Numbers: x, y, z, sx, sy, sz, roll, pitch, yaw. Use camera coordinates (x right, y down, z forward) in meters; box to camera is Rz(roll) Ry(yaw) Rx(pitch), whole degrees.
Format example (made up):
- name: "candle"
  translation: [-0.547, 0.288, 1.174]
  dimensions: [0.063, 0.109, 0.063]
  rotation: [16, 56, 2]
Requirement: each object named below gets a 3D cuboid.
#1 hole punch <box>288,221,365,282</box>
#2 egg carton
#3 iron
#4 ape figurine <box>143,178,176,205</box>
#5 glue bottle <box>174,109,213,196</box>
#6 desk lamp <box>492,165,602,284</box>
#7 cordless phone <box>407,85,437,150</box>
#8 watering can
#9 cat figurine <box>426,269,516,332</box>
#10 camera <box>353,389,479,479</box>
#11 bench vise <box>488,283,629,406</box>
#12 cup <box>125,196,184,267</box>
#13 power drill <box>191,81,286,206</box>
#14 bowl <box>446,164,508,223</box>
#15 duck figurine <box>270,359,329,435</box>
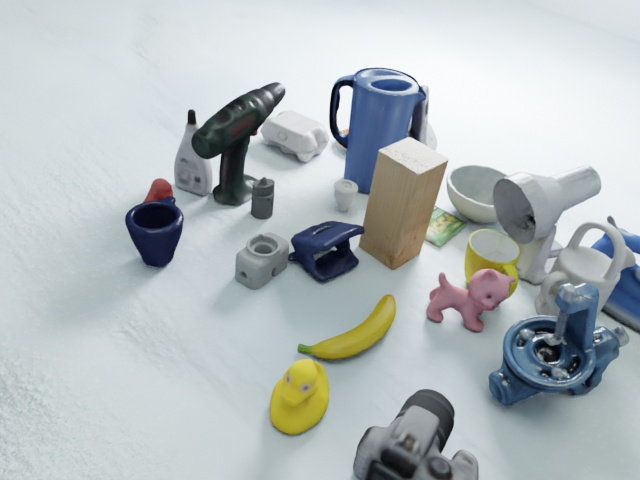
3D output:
- name: "hole punch"
  translation: [0.009, 0.004, 0.999]
  dimensions: [0.109, 0.091, 0.100]
  rotation: [-25, 49, -36]
- name: "egg carton"
  translation: [-0.058, -0.241, 1.313]
  dimensions: [0.150, 0.069, 0.107]
  rotation: [28, 42, 22]
- name: "iron"
  translation: [0.572, 0.071, 0.987]
  dimensions: [0.119, 0.141, 0.257]
  rotation: [-24, 48, -35]
- name: "ape figurine"
  translation: [-0.285, -0.068, 1.029]
  dimensions: [0.076, 0.092, 0.078]
  rotation: [13, 38, 6]
- name: "glue bottle"
  translation: [-0.244, -0.171, 1.102]
  dimensions: [0.078, 0.173, 0.037]
  rotation: [20, 39, 14]
- name: "desk lamp"
  translation: [0.400, -0.033, 1.025]
  dimensions: [0.204, 0.213, 0.117]
  rotation: [-9, 41, -22]
- name: "cordless phone"
  translation: [0.238, -0.279, 1.328]
  dimensions: [0.094, 0.185, 0.148]
  rotation: [16, 38, 10]
- name: "watering can"
  translation: [0.441, 0.050, 0.944]
  dimensions: [0.100, 0.194, 0.173]
  rotation: [35, 45, 30]
- name: "cat figurine"
  translation: [0.246, 0.082, 0.925]
  dimensions: [0.127, 0.118, 0.067]
  rotation: [12, 38, 4]
- name: "camera"
  translation: [0.133, 0.251, 0.702]
  dimensions: [0.143, 0.101, 0.137]
  rotation: [25, 41, 20]
- name: "bench vise"
  translation: [0.347, 0.129, 0.803]
  dimensions: [0.208, 0.220, 0.121]
  rotation: [-21, 47, -33]
- name: "cup"
  translation: [-0.269, -0.012, 0.958]
  dimensions: [0.091, 0.095, 0.118]
  rotation: [12, 38, 3]
- name: "power drill"
  translation: [-0.151, -0.182, 1.106]
  dimensions: [0.075, 0.208, 0.230]
  rotation: [27, 41, 22]
- name: "bowl"
  translation: [0.336, -0.085, 1.191]
  dimensions: [0.167, 0.075, 0.167]
  rotation: [6, 38, -4]
- name: "duck figurine"
  translation: [-0.023, 0.192, 0.757]
  dimensions: [0.077, 0.086, 0.105]
  rotation: [23, 40, 17]
